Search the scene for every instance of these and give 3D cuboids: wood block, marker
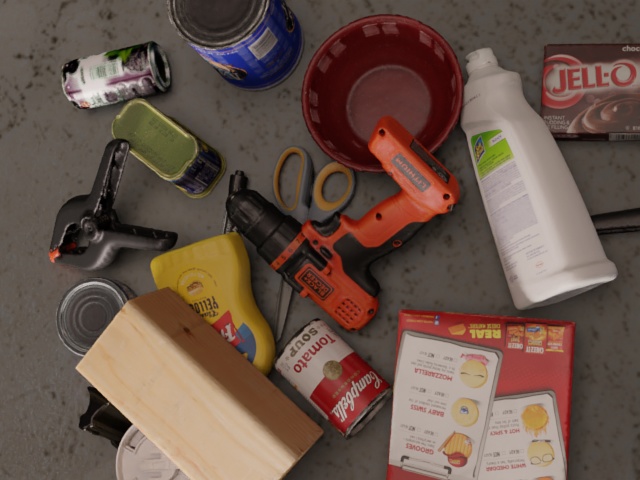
[{"bbox_3d":[-0.109,0.149,0.987,0.206,0.090,0.090,42,106,9],"label":"wood block"},{"bbox_3d":[-0.093,-0.012,1.103,0.020,0.020,0.121,8,83,13],"label":"marker"}]

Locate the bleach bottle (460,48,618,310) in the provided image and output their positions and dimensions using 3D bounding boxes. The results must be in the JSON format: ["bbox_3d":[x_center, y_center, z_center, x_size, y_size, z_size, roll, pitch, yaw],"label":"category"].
[{"bbox_3d":[0.192,-0.067,1.008,0.067,0.103,0.251,-8,75,-33],"label":"bleach bottle"}]

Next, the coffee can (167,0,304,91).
[{"bbox_3d":[-0.081,-0.218,1.068,0.103,0.140,0.103,-2,81,12],"label":"coffee can"}]

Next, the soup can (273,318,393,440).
[{"bbox_3d":[0.013,0.133,1.032,0.102,0.068,0.068,43,92,15],"label":"soup can"}]

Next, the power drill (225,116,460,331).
[{"bbox_3d":[0.025,-0.028,1.019,0.184,0.057,0.188,42,112,-6],"label":"power drill"}]

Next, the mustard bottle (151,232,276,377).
[{"bbox_3d":[-0.096,0.095,1.057,0.096,0.058,0.191,-18,90,19],"label":"mustard bottle"}]

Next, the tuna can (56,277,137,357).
[{"bbox_3d":[-0.230,0.082,1.112,0.086,0.033,0.086,-2,81,12],"label":"tuna can"}]

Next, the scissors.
[{"bbox_3d":[-0.007,0.001,1.083,0.096,0.016,0.202,-5,81,12],"label":"scissors"}]

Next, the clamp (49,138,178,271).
[{"bbox_3d":[-0.223,-0.028,1.085,0.172,0.039,0.120,-19,87,35],"label":"clamp"}]

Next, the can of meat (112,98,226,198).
[{"bbox_3d":[-0.156,-0.095,1.096,0.102,0.084,0.057,37,91,15],"label":"can of meat"}]

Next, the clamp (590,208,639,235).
[{"bbox_3d":[0.372,-0.007,0.988,0.210,0.036,0.164,-35,76,5],"label":"clamp"}]

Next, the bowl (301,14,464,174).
[{"bbox_3d":[0.065,-0.140,1.067,0.162,0.055,0.162,-2,81,12],"label":"bowl"}]

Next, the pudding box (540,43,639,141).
[{"bbox_3d":[0.271,-0.142,1.030,0.113,0.039,0.090,2,82,13],"label":"pudding box"}]

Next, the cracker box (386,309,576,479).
[{"bbox_3d":[0.149,0.177,0.994,0.164,0.072,0.214,3,83,14],"label":"cracker box"}]
